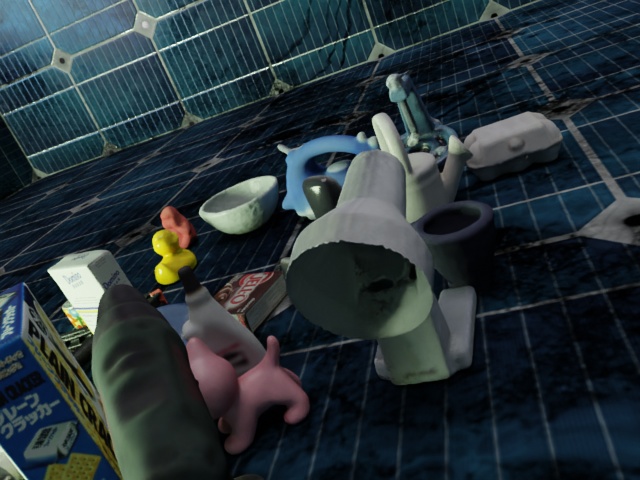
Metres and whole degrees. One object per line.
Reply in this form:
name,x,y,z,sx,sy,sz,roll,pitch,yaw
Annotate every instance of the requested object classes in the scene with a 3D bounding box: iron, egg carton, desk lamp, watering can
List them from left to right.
iron,0.044,-0.130,1.028,0.257,0.142,0.119,-9,26,30
desk lamp,0.066,0.034,0.540,0.117,0.214,0.203,-12,24,23
watering can,0.121,-0.087,0.788,0.173,0.194,0.100,-29,23,-16
egg carton,0.308,-0.153,0.928,0.150,0.069,0.107,-18,23,11

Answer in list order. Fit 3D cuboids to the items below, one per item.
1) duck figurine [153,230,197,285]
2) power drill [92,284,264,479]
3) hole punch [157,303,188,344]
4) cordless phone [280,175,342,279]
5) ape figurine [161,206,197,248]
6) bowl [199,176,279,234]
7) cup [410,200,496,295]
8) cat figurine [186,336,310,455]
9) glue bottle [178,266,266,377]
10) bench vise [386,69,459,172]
duck figurine,-0.277,0.025,1.049,0.077,0.086,0.104,-17,23,14
power drill,-0.105,0.153,0.436,0.076,0.209,0.229,-29,23,-15
hole punch,-0.176,0.137,0.693,0.108,0.091,0.101,-10,25,27
cordless phone,0.006,0.003,0.704,0.147,0.185,0.094,-1,31,42
ape figurine,-0.296,-0.025,1.171,0.077,0.092,0.076,-2,30,40
bowl,-0.148,-0.059,1.134,0.167,0.075,0.167,-19,22,8
cup,0.150,0.017,0.658,0.117,0.095,0.092,-7,27,32
cat figurine,-0.088,0.142,0.564,0.128,0.118,0.067,-27,23,-11
glue bottle,-0.108,0.102,0.601,0.078,0.173,0.037,-28,23,-14
bench vise,0.149,-0.169,0.914,0.121,0.220,0.207,-19,23,9
